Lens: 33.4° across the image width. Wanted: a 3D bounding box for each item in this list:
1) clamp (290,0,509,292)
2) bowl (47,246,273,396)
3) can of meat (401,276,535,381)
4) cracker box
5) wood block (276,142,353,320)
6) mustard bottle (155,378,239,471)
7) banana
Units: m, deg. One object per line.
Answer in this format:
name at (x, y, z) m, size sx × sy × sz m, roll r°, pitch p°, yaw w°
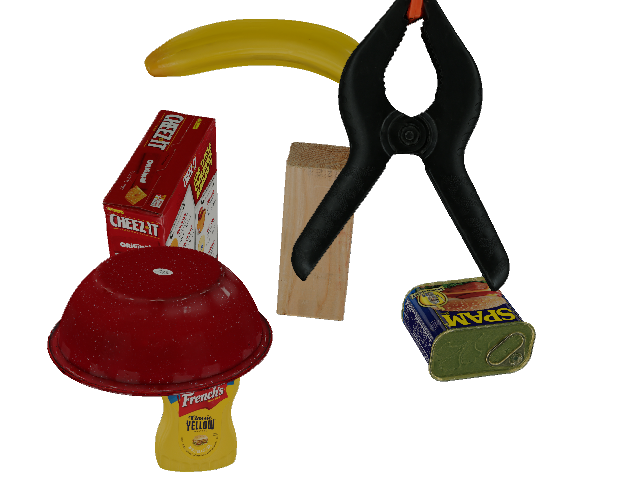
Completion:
clamp at (0.038, -0.051, 0.590) m, size 0.120 × 0.171 × 0.039 m, roll -6°, pitch 1°, yaw -5°
bowl at (-0.114, 0.047, 0.763) m, size 0.162 × 0.055 × 0.162 m, roll 2°, pitch 23°, yaw -1°
can of meat at (0.135, 0.080, 0.993) m, size 0.102 × 0.057 × 0.084 m, roll -5°, pitch 32°, yaw -16°
cracker box at (-0.165, -0.005, 1.136) m, size 0.072 × 0.214 × 0.164 m, roll 11°, pitch 43°, yaw 9°
wood block at (-0.003, -0.012, 1.369) m, size 0.090 × 0.206 × 0.090 m, roll 6°, pitch 25°, yaw 1°
mustard bottle at (-0.144, 0.175, 1.258) m, size 0.096 × 0.192 × 0.058 m, roll 0°, pitch 16°, yaw -15°
banana at (-0.039, -0.149, 0.858) m, size 0.198 × 0.069 × 0.037 m, roll 10°, pitch -36°, yaw 6°
